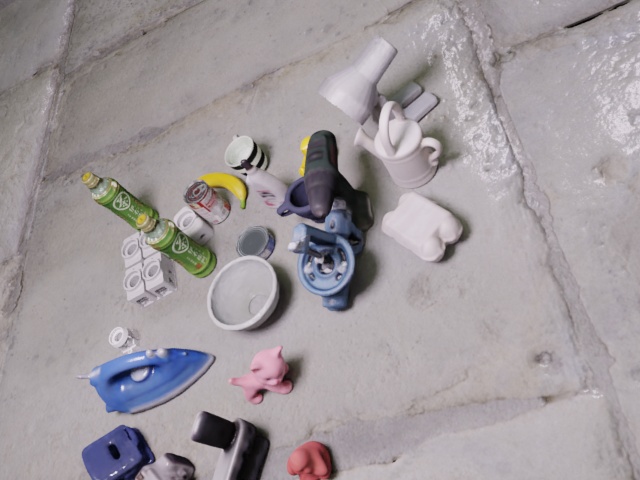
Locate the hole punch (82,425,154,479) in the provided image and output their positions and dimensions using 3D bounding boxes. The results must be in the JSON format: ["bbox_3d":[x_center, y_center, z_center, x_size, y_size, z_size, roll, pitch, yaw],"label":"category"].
[{"bbox_3d":[-0.404,0.430,1.144,0.101,0.091,0.108,-49,51,-4],"label":"hole punch"}]

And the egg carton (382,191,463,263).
[{"bbox_3d":[0.194,-0.026,1.097,0.107,0.070,0.149,-49,51,-5],"label":"egg carton"}]

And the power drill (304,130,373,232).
[{"bbox_3d":[0.032,-0.098,1.140,0.075,0.209,0.229,-19,55,18],"label":"power drill"}]

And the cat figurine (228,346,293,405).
[{"bbox_3d":[-0.110,0.249,1.071,0.127,0.118,0.067,-25,53,14],"label":"cat figurine"}]

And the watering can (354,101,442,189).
[{"bbox_3d":[0.152,-0.192,1.139,0.172,0.195,0.101,-14,57,22],"label":"watering can"}]

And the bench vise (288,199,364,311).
[{"bbox_3d":[-0.001,0.007,1.088,0.121,0.220,0.207,-19,55,18],"label":"bench vise"}]

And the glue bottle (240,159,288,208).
[{"bbox_3d":[-0.127,-0.127,1.267,0.078,0.174,0.037,-5,60,27],"label":"glue bottle"}]

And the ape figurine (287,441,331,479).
[{"bbox_3d":[-0.023,0.375,0.966,0.077,0.092,0.076,15,71,35],"label":"ape figurine"}]

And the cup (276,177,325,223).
[{"bbox_3d":[-0.026,-0.070,1.228,0.117,0.095,0.091,-32,52,9],"label":"cup"}]

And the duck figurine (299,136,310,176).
[{"bbox_3d":[-0.016,-0.196,1.303,0.077,0.086,0.104,33,81,38],"label":"duck figurine"}]

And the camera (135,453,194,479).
[{"bbox_3d":[-0.280,0.482,1.039,0.136,0.101,0.143,27,78,37],"label":"camera"}]

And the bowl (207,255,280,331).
[{"bbox_3d":[-0.148,0.121,1.196,0.167,0.075,0.167,-13,57,22],"label":"bowl"}]

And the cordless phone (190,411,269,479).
[{"bbox_3d":[-0.181,0.375,0.993,0.093,0.186,0.147,-1,62,29],"label":"cordless phone"}]

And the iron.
[{"bbox_3d":[-0.363,0.266,1.186,0.258,0.142,0.118,-24,54,15],"label":"iron"}]

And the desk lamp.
[{"bbox_3d":[0.118,-0.314,1.216,0.203,0.214,0.117,-43,51,0],"label":"desk lamp"}]
